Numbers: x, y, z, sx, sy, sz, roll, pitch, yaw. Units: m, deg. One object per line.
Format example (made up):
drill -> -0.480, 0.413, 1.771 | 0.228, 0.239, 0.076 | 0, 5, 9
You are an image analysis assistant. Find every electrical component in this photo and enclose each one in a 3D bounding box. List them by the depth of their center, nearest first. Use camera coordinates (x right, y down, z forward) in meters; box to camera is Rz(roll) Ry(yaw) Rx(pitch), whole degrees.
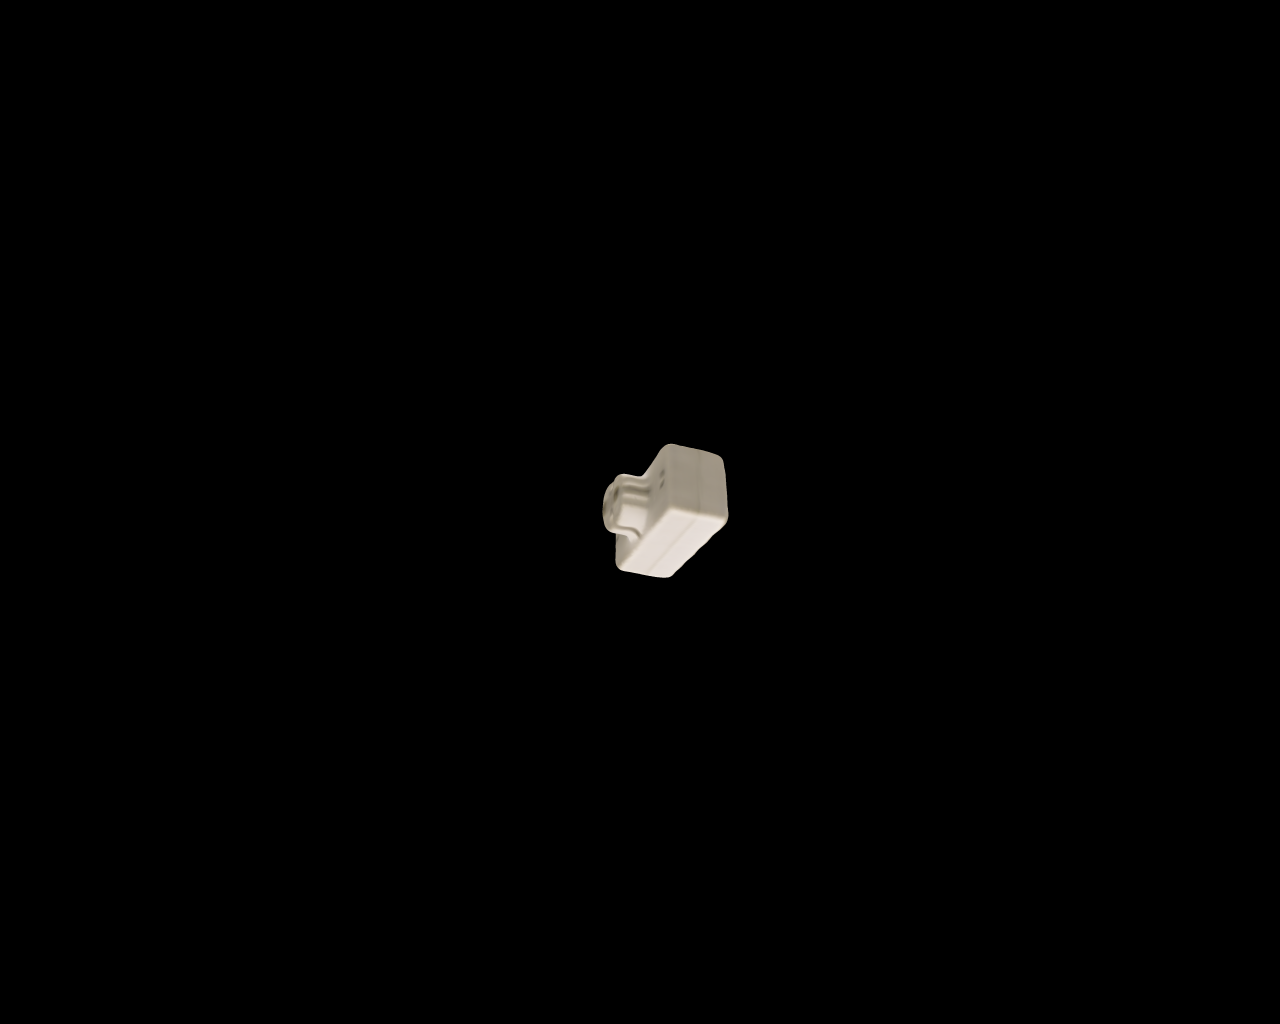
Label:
electrical component -> 0.001, -0.003, 0.650 | 0.076, 0.047, 0.083 | 12, -33, -19
